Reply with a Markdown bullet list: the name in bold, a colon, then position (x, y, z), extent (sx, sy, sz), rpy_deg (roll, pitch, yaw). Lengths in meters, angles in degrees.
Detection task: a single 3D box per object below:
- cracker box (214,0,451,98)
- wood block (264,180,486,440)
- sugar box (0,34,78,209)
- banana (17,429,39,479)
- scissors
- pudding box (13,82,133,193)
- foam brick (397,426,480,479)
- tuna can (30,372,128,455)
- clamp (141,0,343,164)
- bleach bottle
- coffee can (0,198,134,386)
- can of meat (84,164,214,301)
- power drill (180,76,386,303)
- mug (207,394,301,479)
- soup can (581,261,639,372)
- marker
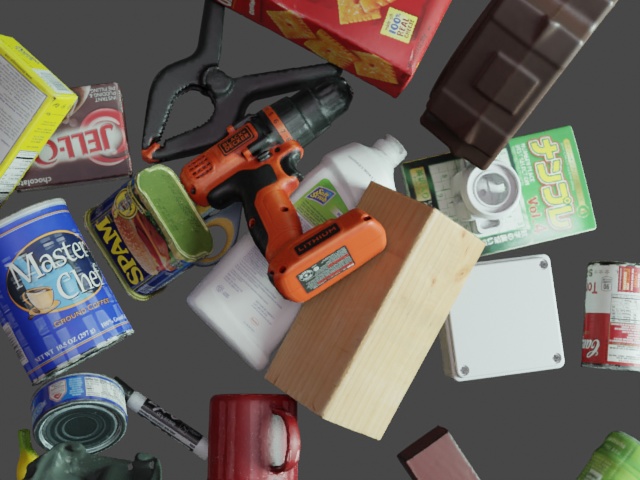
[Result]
- **cracker box**: position (0.022, -0.261, 1.020), extent (0.213, 0.072, 0.164), rpy_deg (29, 72, -3)
- **wood block**: position (0.050, 0.064, 0.974), extent (0.090, 0.091, 0.206), rpy_deg (30, 89, -45)
- **sugar box**: position (-0.308, -0.090, 0.972), extent (0.093, 0.048, 0.176), rpy_deg (42, 106, 12)
- **banana**: position (-0.201, 0.242, 0.989), extent (0.197, 0.037, 0.069), rpy_deg (22, 85, -3)
- **scissors**: position (-0.064, -0.042, 1.035), extent (0.201, 0.016, 0.096), rpy_deg (-21, 85, -5)
- **pudding box**: position (-0.240, -0.096, 1.014), extent (0.113, 0.039, 0.090), rpy_deg (-9, 87, -5)
- **foam brick**: position (0.117, 0.224, 1.009), extent (0.051, 0.053, 0.078), rpy_deg (-33, 89, -7)
- **tuna can**: position (-0.219, 0.160, 0.970), extent (0.086, 0.086, 0.034), rpy_deg (-13, 46, -6)
- **clamp**: position (-0.104, -0.161, 1.032), extent (0.210, 0.036, 0.164), rpy_deg (-41, 88, -11)
- **bleach bottle**: position (-0.007, 0.001, 1.015), extent (0.102, 0.068, 0.250), rpy_deg (45, 81, -1)
- **coffee can**: position (-0.247, 0.047, 0.969), extent (0.102, 0.103, 0.140), rpy_deg (-28, 88, -7)
- **can of meat**: position (-0.156, -0.008, 0.984), extent (0.084, 0.057, 0.102), rpy_deg (-33, 88, 36)
- **power drill**: position (-0.017, -0.049, 0.964), extent (0.184, 0.057, 0.188), rpy_deg (-35, 54, 1)
- **mug**: position (-0.055, 0.182, 0.971), extent (0.093, 0.117, 0.081), rpy_deg (6, 78, -31)
- **soup can**: position (0.289, 0.075, 1.029), extent (0.068, 0.068, 0.102), rpy_deg (6, 84, -4)
- **marker**: position (-0.153, 0.167, 1.009), extent (0.121, 0.020, 0.020), rpy_deg (34, 83, -1)
